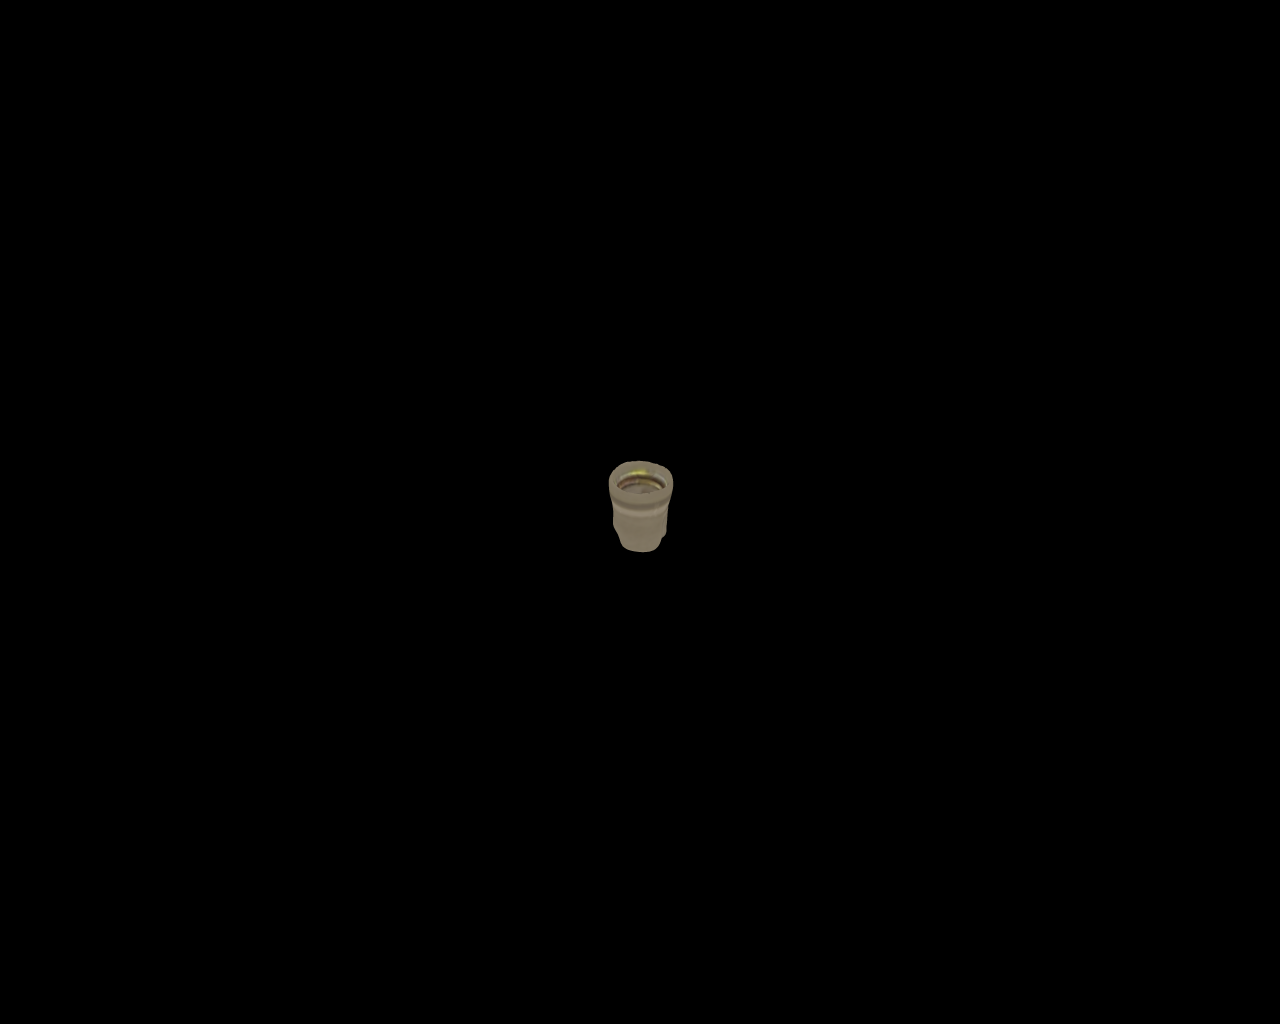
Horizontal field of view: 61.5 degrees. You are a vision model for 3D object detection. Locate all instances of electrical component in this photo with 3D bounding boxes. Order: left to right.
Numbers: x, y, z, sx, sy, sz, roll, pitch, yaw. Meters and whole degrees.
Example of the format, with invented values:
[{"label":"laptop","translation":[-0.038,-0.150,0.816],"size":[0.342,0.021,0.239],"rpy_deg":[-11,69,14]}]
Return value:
[{"label":"electrical component","translation":[0.001,-0.003,0.650],"size":[0.040,0.046,0.040],"rpy_deg":[0,33,0]}]
